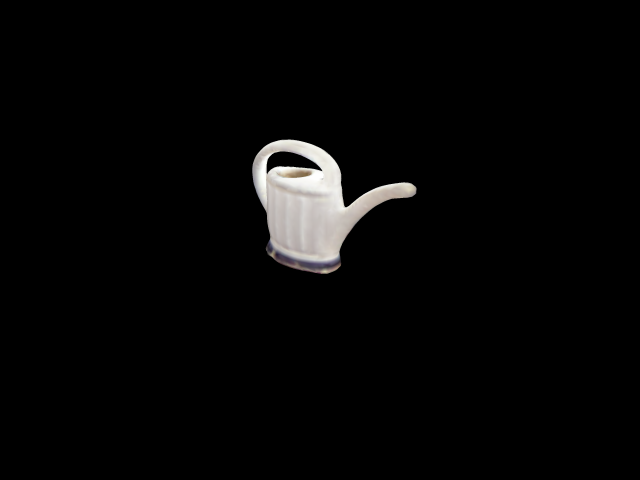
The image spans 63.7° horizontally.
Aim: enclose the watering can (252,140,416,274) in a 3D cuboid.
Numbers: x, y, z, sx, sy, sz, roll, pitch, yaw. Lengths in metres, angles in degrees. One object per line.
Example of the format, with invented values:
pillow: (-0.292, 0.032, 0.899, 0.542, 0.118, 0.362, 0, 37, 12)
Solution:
watering can: (0.003, -0.043, 0.850, 0.105, 0.220, 0.350, -22, 33, -40)
